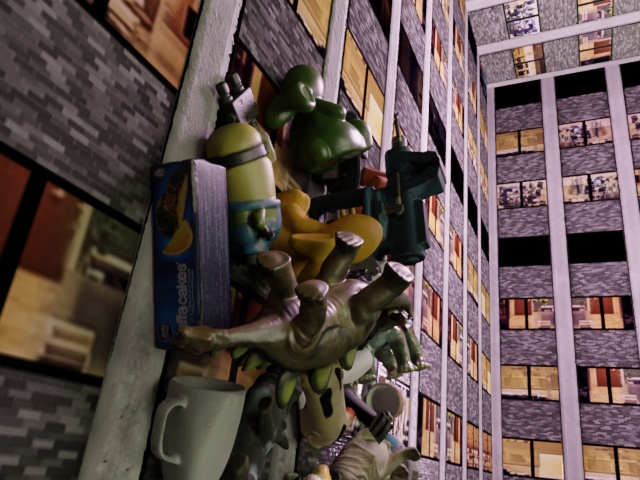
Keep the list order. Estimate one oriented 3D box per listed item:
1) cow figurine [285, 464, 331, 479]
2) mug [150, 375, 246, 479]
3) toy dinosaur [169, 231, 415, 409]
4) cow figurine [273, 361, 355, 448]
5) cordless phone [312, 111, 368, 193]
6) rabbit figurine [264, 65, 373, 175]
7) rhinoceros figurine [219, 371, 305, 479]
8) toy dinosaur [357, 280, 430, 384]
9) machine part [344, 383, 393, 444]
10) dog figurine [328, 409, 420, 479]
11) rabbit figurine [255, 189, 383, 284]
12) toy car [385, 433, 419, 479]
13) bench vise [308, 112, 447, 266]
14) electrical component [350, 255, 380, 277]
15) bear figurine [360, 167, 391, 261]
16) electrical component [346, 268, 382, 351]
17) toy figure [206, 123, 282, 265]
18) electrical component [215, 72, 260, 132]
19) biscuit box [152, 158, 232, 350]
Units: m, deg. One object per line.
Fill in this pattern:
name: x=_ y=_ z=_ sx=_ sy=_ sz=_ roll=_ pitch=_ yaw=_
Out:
cow figurine: x=-0.029 y=0.372 z=0.743 sx=0.167 sy=0.098 sz=0.068 roll=-19 pitch=97 yaw=-83
mug: x=-0.130 y=0.202 z=0.555 sx=0.109 sy=0.081 sz=0.107 roll=22 pitch=74 yaw=-68
toy dinosaur: x=0.018 y=0.093 z=0.667 sx=0.471 sy=0.105 sz=0.198 roll=-4 pitch=130 yaw=-48
cow figurine: x=-0.008 y=0.220 z=0.810 sx=0.127 sy=0.086 sz=0.194 roll=-40 pitch=124 yaw=-65
cordless phone: x=0.056 y=-0.152 z=1.009 sx=0.184 sy=0.089 sz=0.146 roll=9 pitch=77 yaw=-68
rabbit figurine: x=-0.021 y=-0.196 z=0.854 sx=0.159 sy=0.121 sz=0.170 roll=-18 pitch=83 yaw=-57
rhinoceros figurine: x=-0.076 y=0.236 z=0.666 sx=0.190 sy=0.073 sz=0.111 roll=-59 pitch=139 yaw=-48
toy dinosaur: x=0.130 y=0.179 z=1.071 sx=0.404 sy=0.131 sz=0.192 roll=40 pitch=35 yaw=-70
machine part: x=0.063 y=0.280 z=0.904 sx=0.039 sy=0.139 sz=0.084 roll=-34 pitch=127 yaw=-21
dog figurine: x=0.055 y=0.402 z=0.927 sx=0.190 sy=0.121 sz=0.172 roll=-26 pitch=145 yaw=-31
rabbit figurine: x=-0.002 y=-0.002 z=0.753 sx=0.162 sy=0.173 sz=0.121 roll=-48 pitch=133 yaw=-62
toy car: x=0.141 y=0.458 z=1.056 sx=0.109 sy=0.103 sz=0.161 roll=50 pitch=41 yaw=-49
bench vise: x=0.078 y=-0.060 z=0.852 sx=0.128 sy=0.241 sz=0.223 roll=27 pitch=56 yaw=-67
electrical component: x=0.079 y=0.039 z=1.039 sx=0.102 sy=0.078 sz=0.045 roll=46 pitch=7 yaw=-40
bear figurine: x=0.133 y=-0.042 z=1.143 sx=0.120 sy=0.132 sz=0.195 roll=-118 pitch=-137 yaw=-64
electrical component: x=0.033 y=0.116 z=0.871 sx=0.058 sy=0.115 sz=0.134 roll=-37 pitch=119 yaw=-57
toy figure: x=-0.093 y=-0.056 z=0.676 sx=0.089 sy=0.082 sz=0.180 roll=-9 pitch=97 yaw=-66
electrical component: x=-0.109 y=-0.176 z=0.729 sx=0.063 sy=0.021 sz=0.093 roll=-63 pitch=142 yaw=-47
biscuit box: x=-0.140 y=0.017 z=0.587 sx=0.062 sy=0.059 sz=0.202 roll=7 pitch=79 yaw=-65
